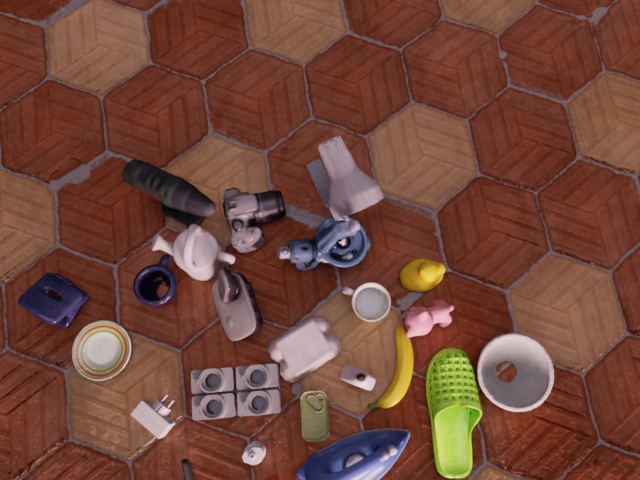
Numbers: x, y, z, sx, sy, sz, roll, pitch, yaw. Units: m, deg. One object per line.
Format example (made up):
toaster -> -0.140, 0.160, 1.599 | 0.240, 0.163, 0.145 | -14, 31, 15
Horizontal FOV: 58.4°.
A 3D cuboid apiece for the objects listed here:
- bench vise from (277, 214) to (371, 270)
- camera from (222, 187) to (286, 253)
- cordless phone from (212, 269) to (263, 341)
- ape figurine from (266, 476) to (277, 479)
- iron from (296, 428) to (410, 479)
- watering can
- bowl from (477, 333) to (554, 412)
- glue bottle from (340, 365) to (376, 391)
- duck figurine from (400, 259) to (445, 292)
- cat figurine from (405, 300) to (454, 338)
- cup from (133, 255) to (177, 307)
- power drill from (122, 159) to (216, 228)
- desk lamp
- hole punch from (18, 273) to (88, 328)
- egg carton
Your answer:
bench vise -> 0.017, 0.015, 1.242 | 0.207, 0.220, 0.121 | -29, 79, -7
camera -> -0.147, -0.059, 1.317 | 0.137, 0.101, 0.143 | -13, 77, -4
cordless phone -> -0.186, 0.136, 1.228 | 0.094, 0.185, 0.147 | -23, 78, -6
ape figurine -> -0.115, 0.535, 1.185 | 0.078, 0.092, 0.076 | 1, 77, -1
iron -> 0.082, 0.464, 1.180 | 0.258, 0.141, 0.118 | -28, 79, -7
watering can -> -0.276, 0.025, 1.247 | 0.173, 0.194, 0.101 | -10, 77, -3
bowl -> 0.419, 0.291, 1.260 | 0.167, 0.075, 0.167 | 0, 77, -1
glue bottle -> 0.083, 0.290, 1.204 | 0.078, 0.173, 0.037 | 22, 78, 5
duck figurine -> 0.236, 0.075, 1.301 | 0.104, 0.086, 0.077 | -13, 77, -4
cat figurine -> 0.237, 0.171, 1.262 | 0.128, 0.118, 0.067 | -20, 78, -5
cup -> -0.355, 0.094, 1.281 | 0.091, 0.095, 0.118 | 16, 77, 3
power drill -> -0.315, -0.092, 1.266 | 0.229, 0.208, 0.076 | 27, 78, 5
desk lamp -> 0.048, -0.131, 1.279 | 0.118, 0.213, 0.203 | -26, 79, -6
hole punch -> -0.591, 0.129, 1.270 | 0.108, 0.091, 0.101 | 30, 78, 6
egg carton -> -0.034, 0.238, 1.267 | 0.150, 0.069, 0.107 | -32, 79, -8
